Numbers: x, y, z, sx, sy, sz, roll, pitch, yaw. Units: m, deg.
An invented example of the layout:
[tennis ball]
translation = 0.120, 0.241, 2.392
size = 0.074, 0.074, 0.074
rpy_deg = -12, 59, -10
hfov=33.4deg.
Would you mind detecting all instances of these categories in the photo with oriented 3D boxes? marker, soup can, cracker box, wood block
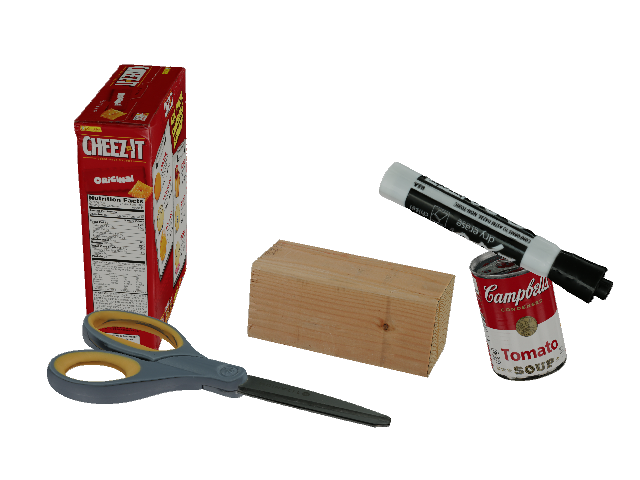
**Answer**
[marker]
translation = 0.084, -0.004, 0.516
size = 0.121, 0.020, 0.020
rpy_deg = 29, 9, 18
[soup can]
translation = 0.173, 0.063, 0.933
size = 0.068, 0.102, 0.068
rpy_deg = -13, 17, 4
[cracker box]
translation = -0.166, -0.032, 0.960
size = 0.072, 0.214, 0.164
rpy_deg = 3, 26, 2
[wood block]
translation = 0.033, 0.072, 1.171
size = 0.206, 0.091, 0.090
rpy_deg = 12, 22, 16

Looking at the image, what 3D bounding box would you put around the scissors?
[scissors]
translation = -0.070, 0.084, 0.601
size = 0.202, 0.016, 0.096
rpy_deg = 20, 30, 31
